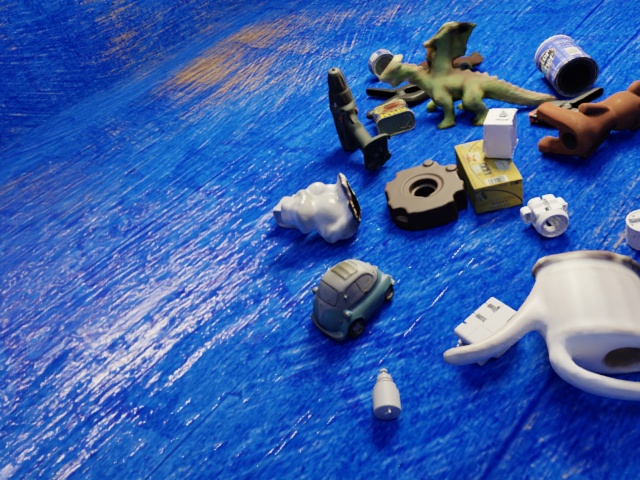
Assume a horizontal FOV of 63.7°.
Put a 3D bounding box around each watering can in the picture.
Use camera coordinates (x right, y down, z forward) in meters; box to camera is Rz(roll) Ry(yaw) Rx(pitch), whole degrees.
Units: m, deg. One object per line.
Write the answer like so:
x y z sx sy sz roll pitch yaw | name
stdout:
0.348 0.110 0.725 0.348 0.101 0.230 6 44 5 | watering can

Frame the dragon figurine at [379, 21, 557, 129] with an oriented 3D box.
0.350 -0.411 1.261 0.409 0.238 0.125 -4 37 24 | dragon figurine

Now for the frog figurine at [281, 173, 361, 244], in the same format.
0.003 -0.055 1.095 0.158 0.138 0.122 -23 -7 14 | frog figurine
